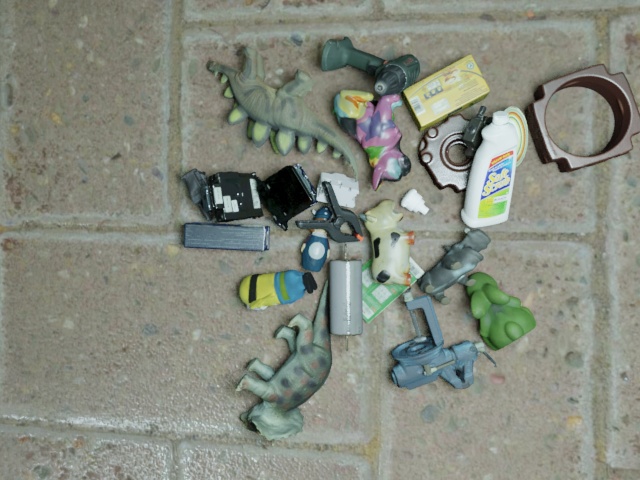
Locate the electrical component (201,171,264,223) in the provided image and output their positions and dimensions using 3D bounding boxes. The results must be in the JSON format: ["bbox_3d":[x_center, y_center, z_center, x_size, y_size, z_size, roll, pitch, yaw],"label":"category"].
[{"bbox_3d":[-0.207,-0.100,1.252,0.134,0.058,0.115,-5,85,-36],"label":"electrical component"}]

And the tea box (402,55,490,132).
[{"bbox_3d":[0.282,-0.328,1.212,0.170,0.068,0.098,-25,87,6],"label":"tea box"}]

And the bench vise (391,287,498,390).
[{"bbox_3d":[0.250,0.221,1.193,0.224,0.129,0.240,-18,94,8],"label":"bench vise"}]

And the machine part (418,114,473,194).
[{"bbox_3d":[0.314,-0.195,1.214,0.179,0.056,0.179,0,91,7],"label":"machine part"}]

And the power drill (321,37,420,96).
[{"bbox_3d":[0.108,-0.380,1.175,0.208,0.232,0.085,22,124,26],"label":"power drill"}]

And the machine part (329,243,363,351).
[{"bbox_3d":[0.059,0.129,1.223,0.079,0.079,0.243,0,87,8],"label":"machine part"}]

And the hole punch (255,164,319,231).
[{"bbox_3d":[-0.072,-0.109,1.258,0.116,0.092,0.142,-29,95,22],"label":"hole punch"}]

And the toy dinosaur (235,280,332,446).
[{"bbox_3d":[-0.051,0.302,1.241,0.192,0.131,0.405,42,91,-6],"label":"toy dinosaur"}]

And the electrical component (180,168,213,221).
[{"bbox_3d":[-0.279,-0.107,1.287,0.048,0.075,0.119,-32,82,8],"label":"electrical component"}]

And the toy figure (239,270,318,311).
[{"bbox_3d":[-0.101,0.112,1.261,0.180,0.082,0.089,-17,69,15],"label":"toy figure"}]

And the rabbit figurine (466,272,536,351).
[{"bbox_3d":[0.372,0.147,1.173,0.121,0.159,0.170,-38,70,16],"label":"rabbit figurine"}]

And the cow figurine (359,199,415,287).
[{"bbox_3d":[0.150,0.005,1.214,0.127,0.085,0.194,3,86,8],"label":"cow figurine"}]

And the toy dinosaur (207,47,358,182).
[{"bbox_3d":[-0.087,-0.300,1.250,0.472,0.105,0.198,30,102,16],"label":"toy dinosaur"}]

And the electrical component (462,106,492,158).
[{"bbox_3d":[0.345,-0.225,1.152,0.045,0.078,0.102,25,86,28],"label":"electrical component"}]

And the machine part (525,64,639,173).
[{"bbox_3d":[0.567,-0.259,1.164,0.201,0.087,0.201,-19,89,8],"label":"machine part"}]

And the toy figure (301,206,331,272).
[{"bbox_3d":[-0.001,-0.004,1.260,0.064,0.058,0.154,13,92,-35],"label":"toy figure"}]

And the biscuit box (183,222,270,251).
[{"bbox_3d":[-0.223,-0.009,1.287,0.203,0.059,0.062,3,92,7],"label":"biscuit box"}]

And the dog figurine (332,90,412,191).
[{"bbox_3d":[0.116,-0.221,1.218,0.192,0.108,0.219,6,94,7],"label":"dog figurine"}]

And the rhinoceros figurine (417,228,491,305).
[{"bbox_3d":[0.302,0.057,1.195,0.073,0.112,0.190,37,109,-15],"label":"rhinoceros figurine"}]
